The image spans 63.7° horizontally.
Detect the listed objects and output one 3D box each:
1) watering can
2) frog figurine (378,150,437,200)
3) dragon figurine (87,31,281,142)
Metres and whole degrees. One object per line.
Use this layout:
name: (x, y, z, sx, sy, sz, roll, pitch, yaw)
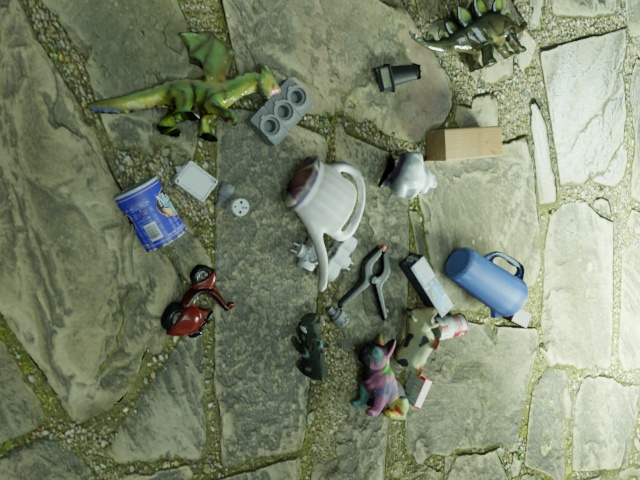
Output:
watering can: (0.004, -0.066, 1.303, 0.222, 0.103, 0.354, 34, 64, -25)
frog figurine: (0.261, -0.172, 1.422, 0.159, 0.121, 0.140, 20, 68, -14)
dragon figurine: (-0.293, -0.364, 1.172, 0.410, 0.120, 0.246, 9, 73, -11)
